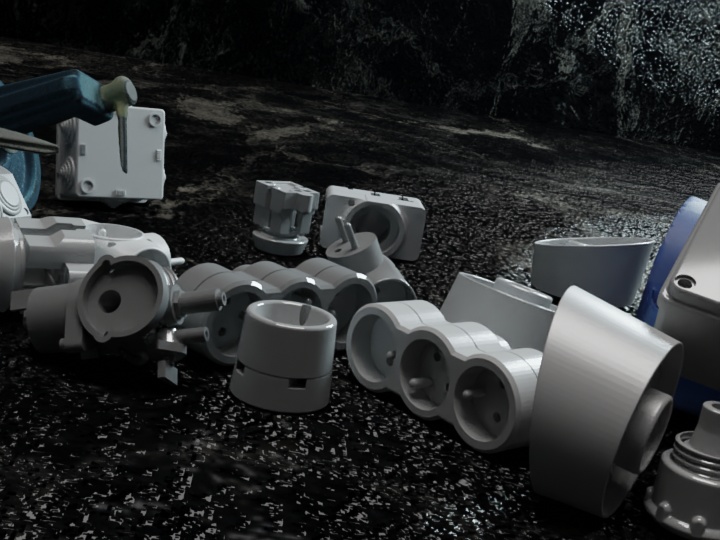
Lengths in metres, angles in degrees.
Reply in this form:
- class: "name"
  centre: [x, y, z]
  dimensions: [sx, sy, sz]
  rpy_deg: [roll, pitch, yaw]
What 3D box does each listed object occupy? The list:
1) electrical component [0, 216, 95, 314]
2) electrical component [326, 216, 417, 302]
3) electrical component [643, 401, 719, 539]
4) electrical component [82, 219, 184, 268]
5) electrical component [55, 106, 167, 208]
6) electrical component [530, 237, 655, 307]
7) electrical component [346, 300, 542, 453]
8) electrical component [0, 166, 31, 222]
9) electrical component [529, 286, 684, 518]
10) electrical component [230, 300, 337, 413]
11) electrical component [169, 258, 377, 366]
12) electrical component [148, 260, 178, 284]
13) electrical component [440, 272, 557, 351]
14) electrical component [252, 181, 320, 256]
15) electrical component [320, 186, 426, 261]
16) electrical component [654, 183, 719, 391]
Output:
- class: "electrical component"
  centre: [-0.198, -0.003, 0.655]
  dimensions: [0.057, 0.058, 0.078]
  rpy_deg: [2, 23, -30]
- class: "electrical component"
  centre: [0.000, 0.000, 0.745]
  dimensions: [0.043, 0.079, 0.077]
  rpy_deg: [-25, 23, -12]
- class: "electrical component"
  centre: [0.163, 0.093, 0.505]
  dimensions: [0.048, 0.062, 0.048]
  rpy_deg: [9, 14, -2]
- class: "electrical component"
  centre: [-0.155, -0.006, 0.727]
  dimensions: [0.077, 0.044, 0.079]
  rpy_deg: [19, 17, 36]
- class: "electrical component"
  centre: [-0.225, -0.106, 0.976]
  dimensions: [0.100, 0.099, 0.048]
  rpy_deg: [0, 4, -35]
- class: "electrical component"
  centre: [0.198, -0.006, 0.927]
  dimensions: [0.099, 0.064, 0.099]
  rpy_deg: [9, 13, -2]
- class: "electrical component"
  centre: [0.063, 0.055, 0.609]
  dimensions: [0.074, 0.052, 0.138]
  rpy_deg: [-2, 18, -41]
- class: "electrical component"
  centre: [-0.259, -0.034, 0.697]
  dimensions: [0.080, 0.080, 0.051]
  rpy_deg: [13, 9, 13]
- class: "electrical component"
  centre: [0.112, 0.064, 0.512]
  dimensions: [0.064, 0.099, 0.099]
  rpy_deg: [24, 18, 26]
- class: "electrical component"
  centre: [-0.041, 0.046, 0.588]
  dimensions: [0.055, 0.047, 0.055]
  rpy_deg: [9, 14, -2]
- class: "electrical component"
  centre: [-0.063, 0.019, 0.670]
  dimensions: [0.138, 0.052, 0.074]
  rpy_deg: [-3, 19, -44]
- class: "electrical component"
  centre: [-0.129, 0.015, 0.661]
  dimensions: [0.062, 0.043, 0.043]
  rpy_deg: [0, 17, -42]
- class: "electrical component"
  centre: [0.098, 0.041, 0.721]
  dimensions: [0.099, 0.064, 0.099]
  rpy_deg: [20, 5, -2]
- class: "electrical component"
  centre: [-0.066, -0.044, 0.920]
  dimensions: [0.048, 0.055, 0.066]
  rpy_deg: [-2, 18, -40]
- class: "electrical component"
  centre: [0.011, -0.042, 0.974]
  dimensions: [0.089, 0.050, 0.055]
  rpy_deg: [8, 14, -5]
- class: "electrical component"
  centre: [0.215, 0.015, 0.541]
  dimensions: [0.109, 0.056, 0.108]
  rpy_deg: [21, 46, 21]
